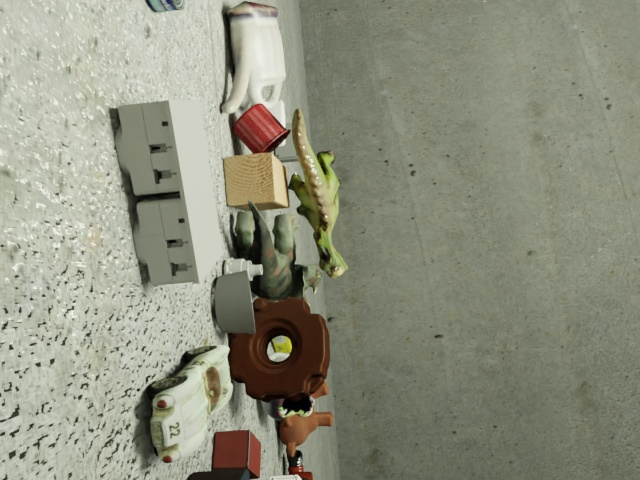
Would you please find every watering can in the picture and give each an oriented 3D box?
[{"bbox_3d":[-0.139,-0.377,1.067,0.353,0.104,0.221,-61,145,-67],"label":"watering can"}]

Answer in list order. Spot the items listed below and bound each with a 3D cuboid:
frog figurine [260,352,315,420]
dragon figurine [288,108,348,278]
[{"bbox_3d":[-0.087,0.288,1.068,0.161,0.124,0.135,28,-38,51],"label":"frog figurine"},{"bbox_3d":[0.003,-0.054,1.079,0.401,0.122,0.248,69,6,-55],"label":"dragon figurine"}]
